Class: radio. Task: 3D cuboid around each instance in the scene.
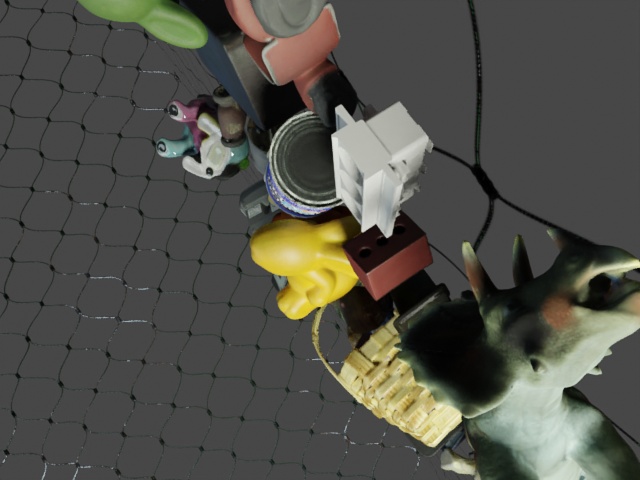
[{"bbox_3d":[-0.110,-0.251,0.690,0.230,0.073,0.131,50,169,39],"label":"radio"}]

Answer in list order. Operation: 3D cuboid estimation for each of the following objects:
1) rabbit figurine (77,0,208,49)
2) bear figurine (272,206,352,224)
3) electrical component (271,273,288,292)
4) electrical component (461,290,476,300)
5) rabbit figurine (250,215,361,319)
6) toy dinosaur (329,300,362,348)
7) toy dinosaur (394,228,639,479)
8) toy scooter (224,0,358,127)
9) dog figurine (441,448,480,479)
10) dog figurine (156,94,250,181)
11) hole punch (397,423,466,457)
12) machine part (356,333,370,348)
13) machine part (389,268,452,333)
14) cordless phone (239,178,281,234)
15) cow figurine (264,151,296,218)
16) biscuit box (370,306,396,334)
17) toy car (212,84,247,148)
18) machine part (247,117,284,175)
[{"bbox_3d":[-0.166,-0.276,0.538,0.121,0.170,0.159,55,173,21],"label":"rabbit figurine"},{"bbox_3d":[-0.004,-0.006,0.869,0.131,0.120,0.196,55,176,-17],"label":"bear figurine"},{"bbox_3d":[-0.052,0.053,0.913,0.119,0.048,0.074,-120,39,-50],"label":"electrical component"},{"bbox_3d":[0.156,0.102,0.523,0.078,0.045,0.102,51,172,32],"label":"electrical component"},{"bbox_3d":[-0.012,0.025,0.666,0.173,0.162,0.122,33,-128,-58],"label":"rabbit figurine"},{"bbox_3d":[0.008,0.045,1.071,0.198,0.105,0.472,59,-174,-39],"label":"toy dinosaur"},{"bbox_3d":[0.169,0.153,0.415,0.404,0.131,0.192,58,-172,-49],"label":"toy dinosaur"},{"bbox_3d":[-0.035,-0.186,0.450,0.135,0.075,0.183,54,177,35],"label":"toy scooter"},{"bbox_3d":[0.271,0.330,0.682,0.190,0.121,0.172,27,147,-15],"label":"dog figurine"},{"bbox_3d":[-0.171,-0.198,0.961,0.192,0.108,0.219,29,-150,13],"label":"dog figurine"},{"bbox_3d":[0.175,0.245,0.795,0.142,0.116,0.092,49,-171,37],"label":"hole punch"},{"bbox_3d":[0.136,0.232,1.008,0.179,0.056,0.179,44,-164,-16],"label":"machine part"},{"bbox_3d":[0.104,0.056,0.617,0.039,0.084,0.139,22,-147,-42],"label":"machine part"},{"bbox_3d":[-0.053,-0.074,1.065,0.184,0.147,0.088,-5,-106,-56],"label":"cordless phone"},{"bbox_3d":[-0.026,-0.085,0.775,0.098,0.068,0.167,38,156,9],"label":"cow figurine"},{"bbox_3d":[0.157,0.206,0.901,0.203,0.059,0.062,55,-173,24],"label":"biscuit box"},{"bbox_3d":[-0.133,-0.227,0.830,0.202,0.053,0.089,-96,0,-46],"label":"toy car"},{"bbox_3d":[-0.076,-0.155,0.869,0.079,0.079,0.243,57,175,2],"label":"machine part"}]
